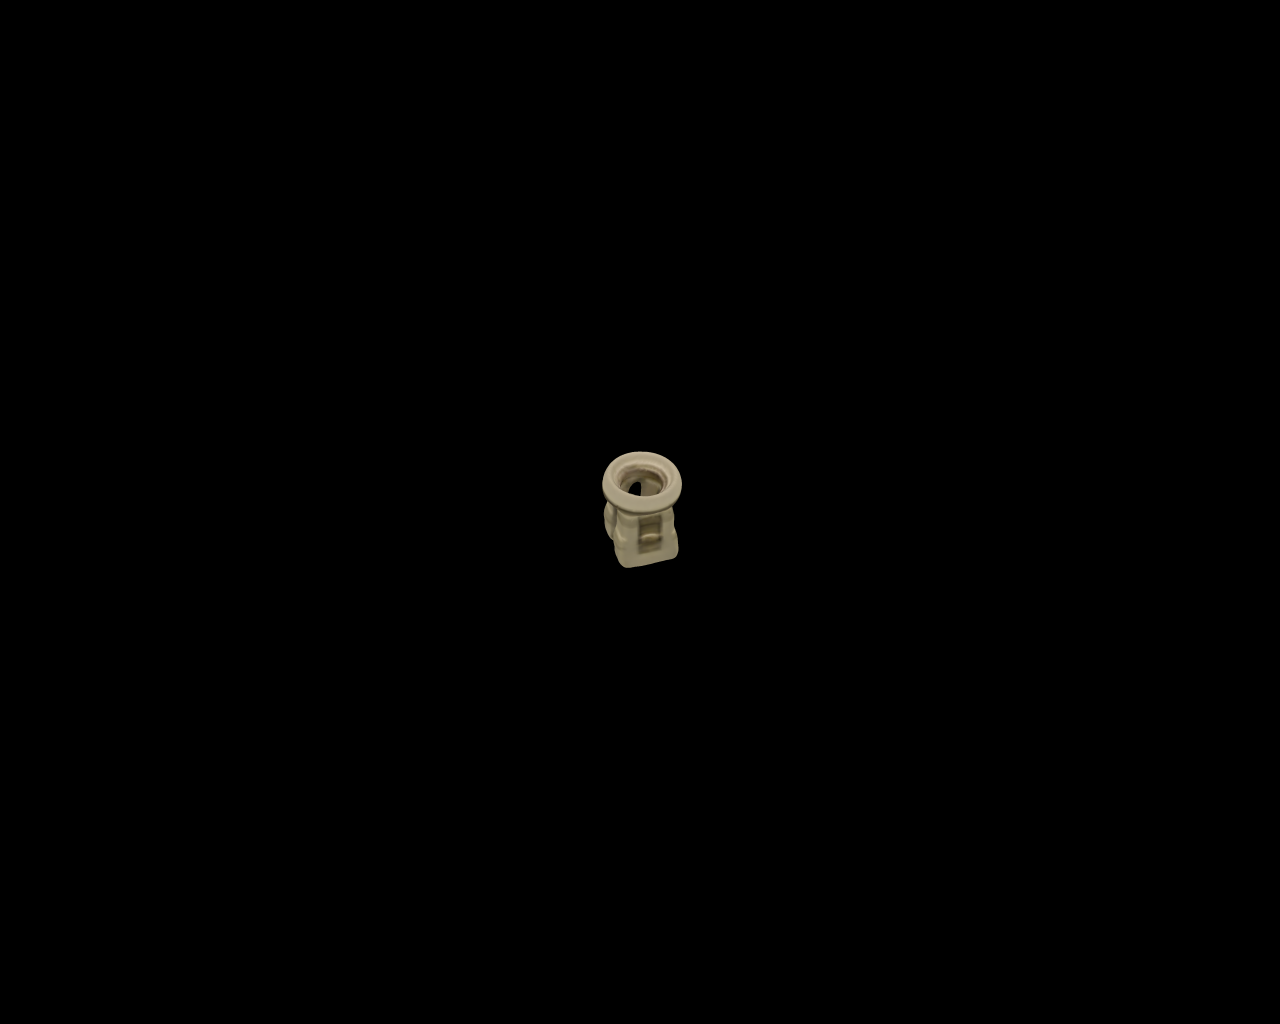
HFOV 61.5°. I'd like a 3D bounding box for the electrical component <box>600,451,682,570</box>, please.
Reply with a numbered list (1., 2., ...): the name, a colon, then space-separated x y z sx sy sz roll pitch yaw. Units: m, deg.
1. electrical component: 0.001 -0.003 0.650 0.048 0.055 0.066 -11 43 -12
